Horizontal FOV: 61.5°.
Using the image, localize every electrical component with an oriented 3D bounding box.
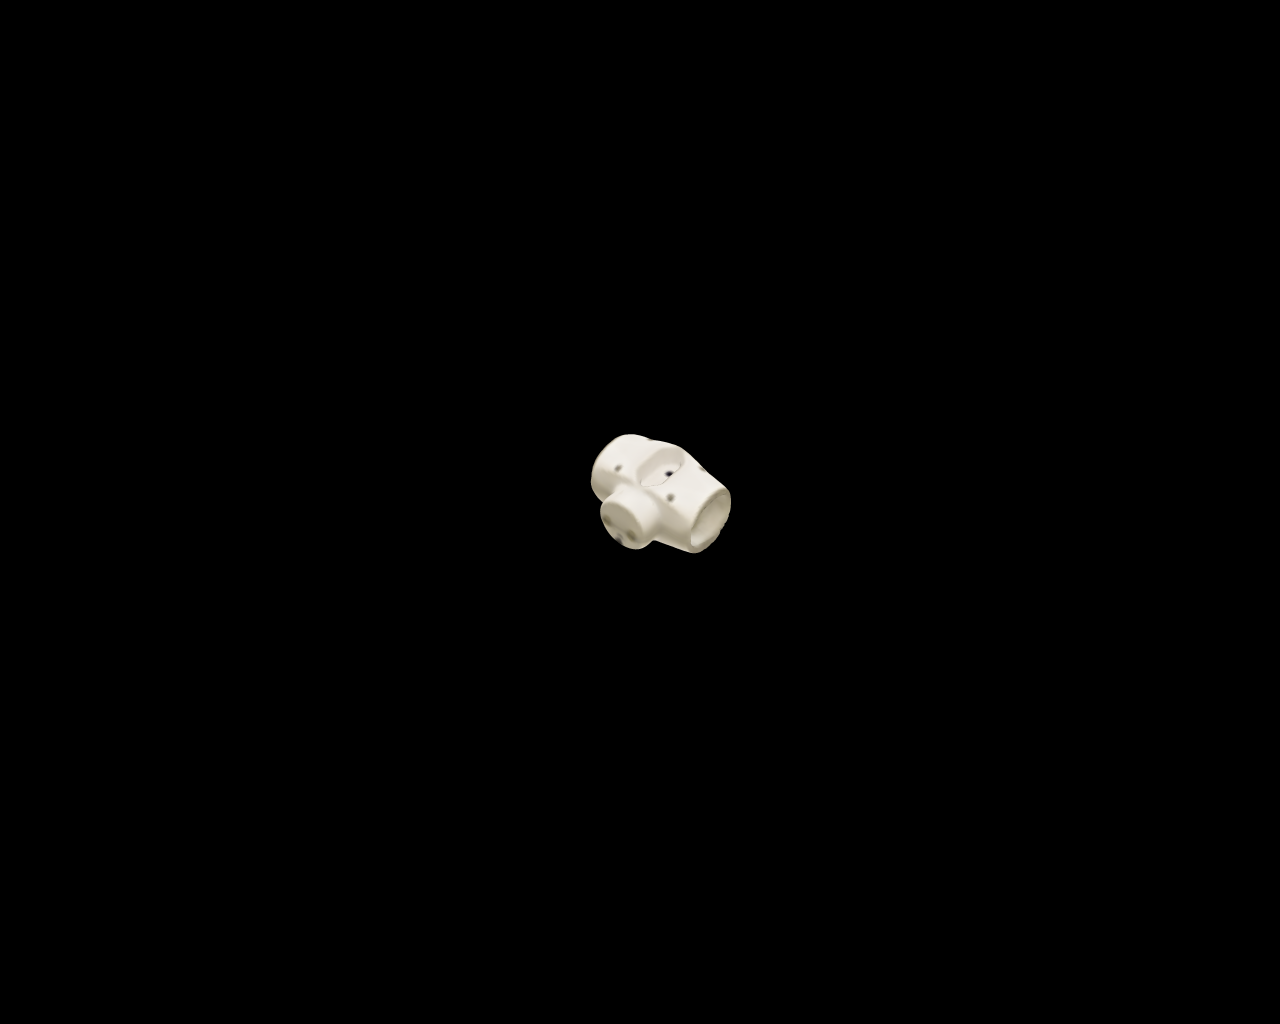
[{"bbox_3d":[0.001,-0.003,0.650,0.077,0.043,0.079,32,54,27],"label":"electrical component"}]
